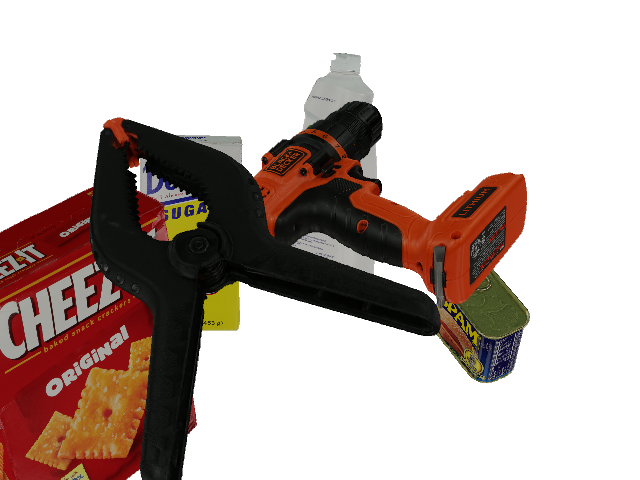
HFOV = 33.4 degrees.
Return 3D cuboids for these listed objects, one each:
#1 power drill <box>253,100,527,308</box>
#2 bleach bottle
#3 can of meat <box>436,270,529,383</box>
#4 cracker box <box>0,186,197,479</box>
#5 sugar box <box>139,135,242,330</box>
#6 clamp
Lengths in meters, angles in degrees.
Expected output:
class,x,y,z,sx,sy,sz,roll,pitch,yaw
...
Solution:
class,x,y,z,sx,sy,sz,roll,pitch,yaw
power drill,0.047,-0.033,0.760,0.188,0.057,0.184,17,44,30
bleach bottle,0.021,-0.070,1.130,0.103,0.251,0.067,16,16,36
can of meat,0.157,0.081,1.066,0.057,0.084,0.102,-22,52,-19
cracker box,-0.177,0.087,0.773,0.072,0.214,0.163,24,41,36
sugar box,-0.119,-0.007,0.977,0.093,0.176,0.048,0,14,-5
clamp,-0.049,0.010,0.554,0.164,0.210,0.036,-24,-29,-11
